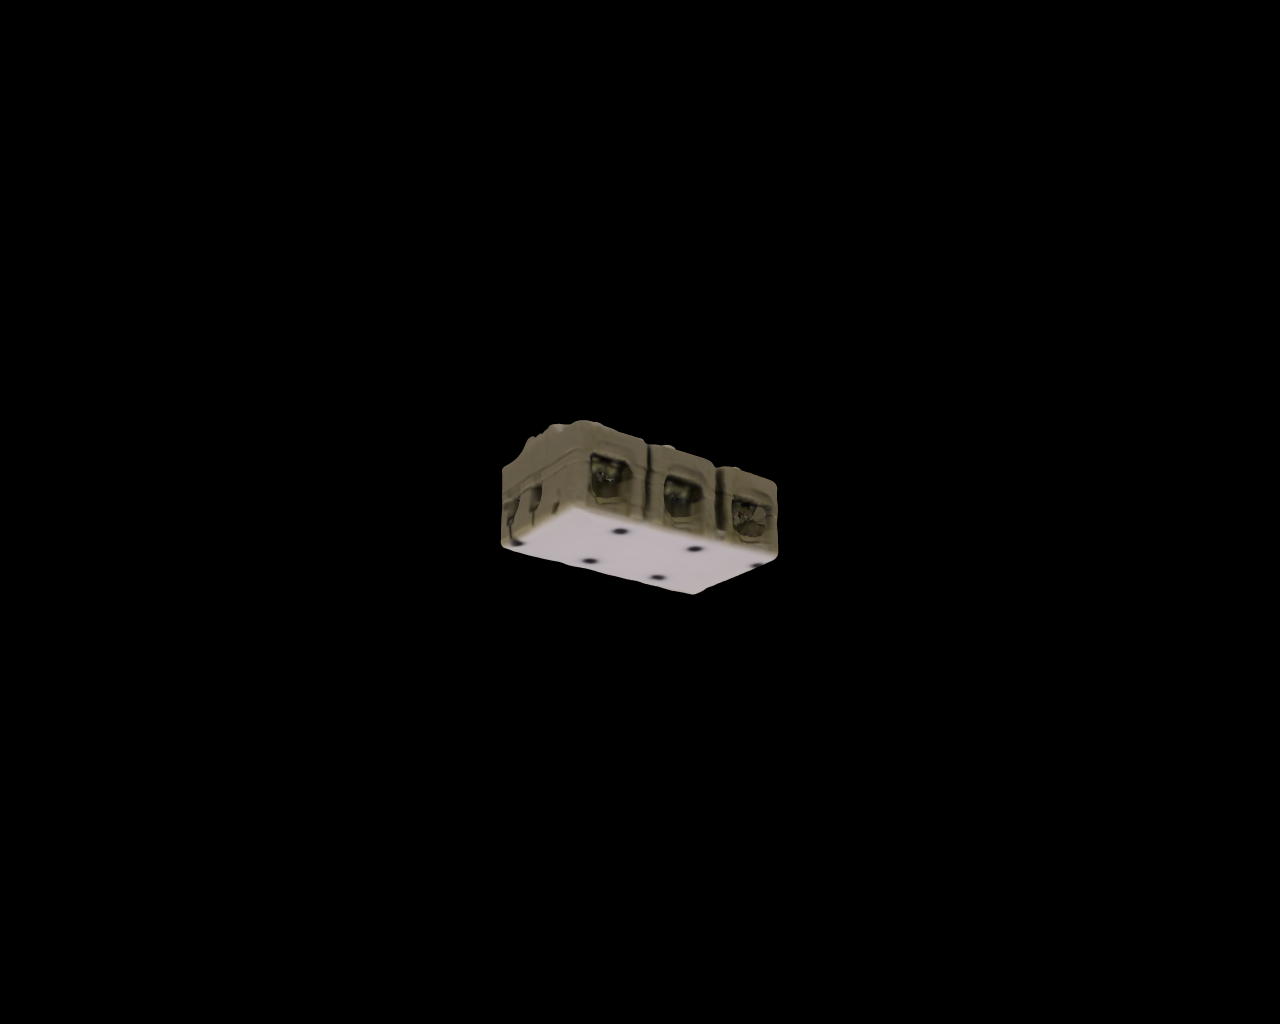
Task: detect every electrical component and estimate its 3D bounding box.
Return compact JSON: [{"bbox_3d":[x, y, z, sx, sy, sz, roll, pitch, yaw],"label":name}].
[{"bbox_3d":[0.001,-0.003,0.650,0.150,0.062,0.089,16,-27,-34],"label":"electrical component"}]
